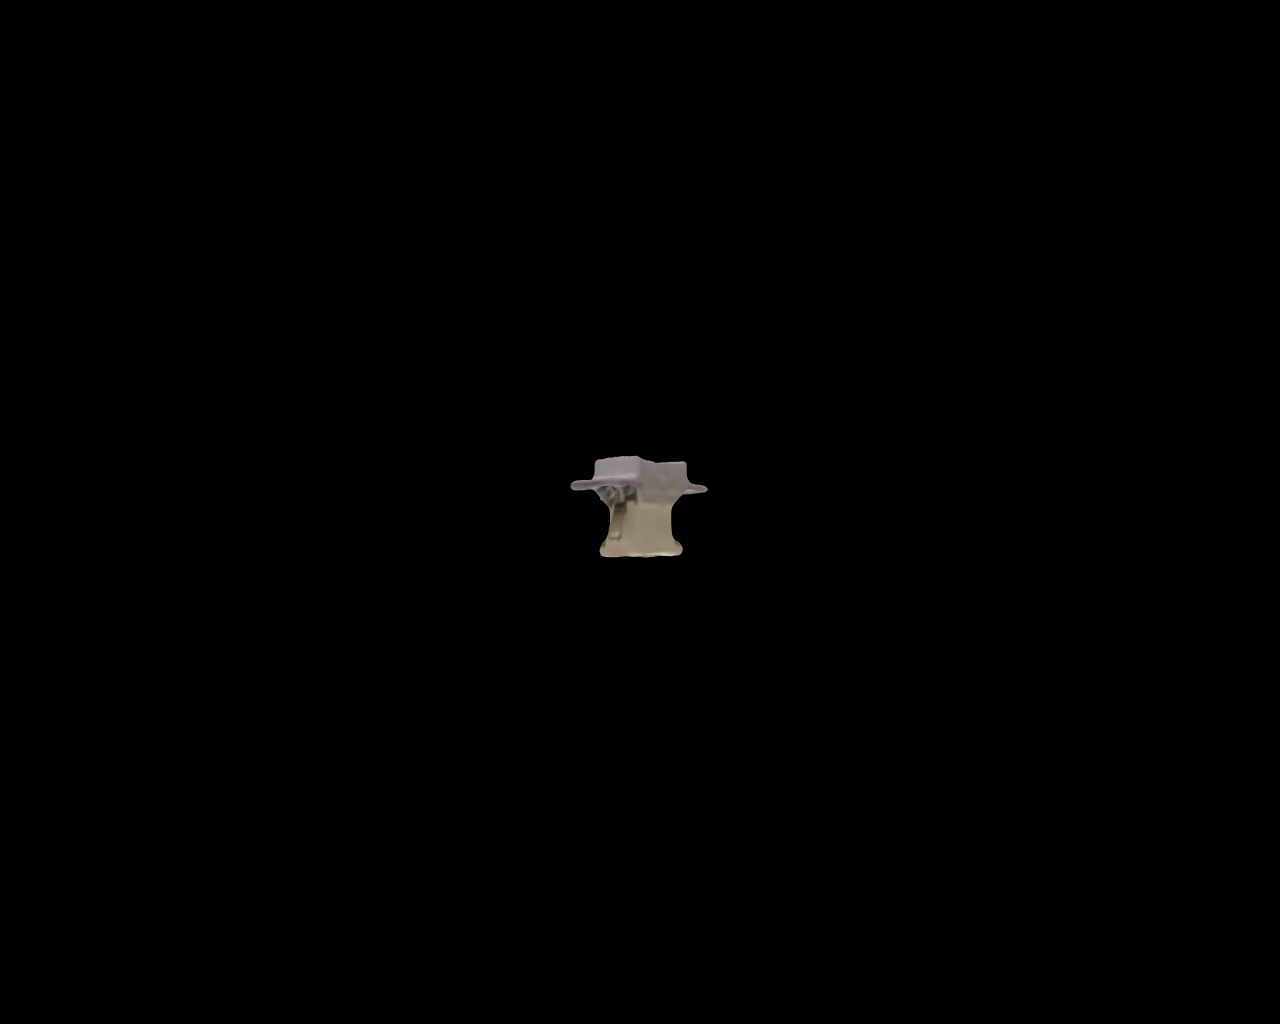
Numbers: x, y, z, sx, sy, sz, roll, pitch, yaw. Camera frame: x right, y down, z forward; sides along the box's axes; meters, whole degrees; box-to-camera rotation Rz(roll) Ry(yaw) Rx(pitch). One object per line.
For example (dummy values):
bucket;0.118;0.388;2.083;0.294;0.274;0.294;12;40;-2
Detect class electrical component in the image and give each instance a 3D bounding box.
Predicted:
electrical component;0.001;-0.003;0.650;0.081;0.063;0.042;4;-6;-43
